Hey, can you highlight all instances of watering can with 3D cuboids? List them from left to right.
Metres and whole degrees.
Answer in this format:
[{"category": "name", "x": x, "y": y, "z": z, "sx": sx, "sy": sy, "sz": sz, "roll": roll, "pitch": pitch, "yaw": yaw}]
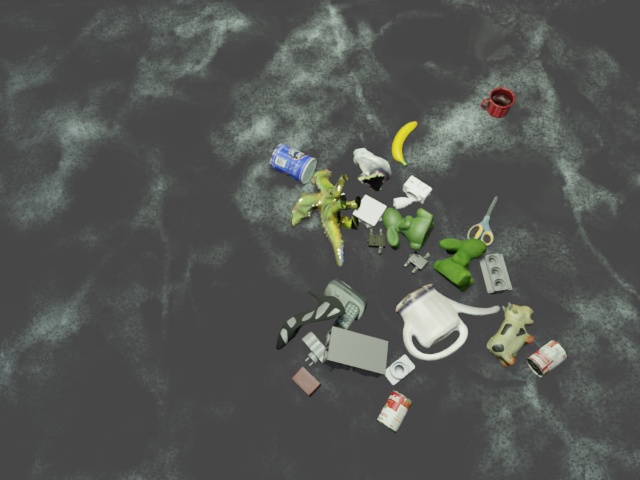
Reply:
[{"category": "watering can", "x": 0.391, "y": 0.236, "z": 1.641, "sx": 0.351, "sy": 0.102, "sz": 0.227, "roll": -28, "pitch": 68, "yaw": -22}]

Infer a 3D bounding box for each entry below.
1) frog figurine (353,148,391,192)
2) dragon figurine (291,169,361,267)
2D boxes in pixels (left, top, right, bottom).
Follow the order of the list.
[{"category": "frog figurine", "x": 0.188, "y": -0.275, "z": 1.862, "sx": 0.137, "sy": 0.120, "sz": 0.163, "roll": 12, "pitch": 55, "yaw": -27}, {"category": "dragon figurine", "x": 0.005, "y": -0.090, "z": 1.792, "sx": 0.241, "sy": 0.120, "sz": 0.419, "roll": -8, "pitch": 55, "yaw": 32}]
